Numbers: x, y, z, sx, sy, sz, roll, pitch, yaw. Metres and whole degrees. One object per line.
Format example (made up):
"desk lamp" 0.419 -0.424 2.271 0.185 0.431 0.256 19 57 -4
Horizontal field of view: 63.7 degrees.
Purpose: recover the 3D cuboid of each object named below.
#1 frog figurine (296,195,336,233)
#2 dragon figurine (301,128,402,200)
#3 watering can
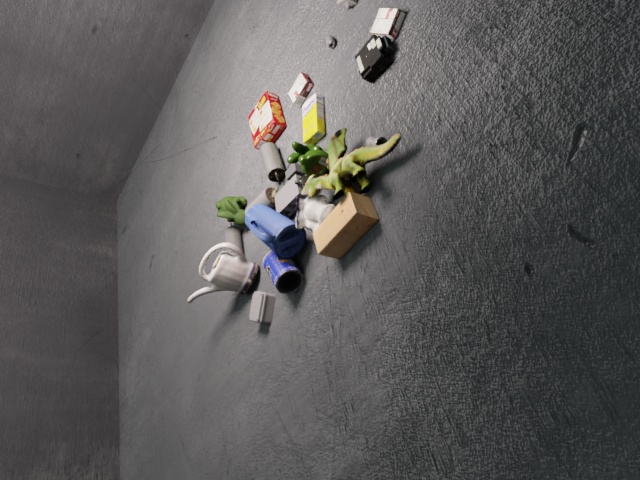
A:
"frog figurine" 0.005 -0.087 1.729 0.159 0.120 0.140 2 67 19
"dragon figurine" 0.081 -0.254 1.617 0.404 0.122 0.248 -45 52 30
"watering can" -0.385 0.155 2.064 0.341 0.223 0.106 -58 17 28
